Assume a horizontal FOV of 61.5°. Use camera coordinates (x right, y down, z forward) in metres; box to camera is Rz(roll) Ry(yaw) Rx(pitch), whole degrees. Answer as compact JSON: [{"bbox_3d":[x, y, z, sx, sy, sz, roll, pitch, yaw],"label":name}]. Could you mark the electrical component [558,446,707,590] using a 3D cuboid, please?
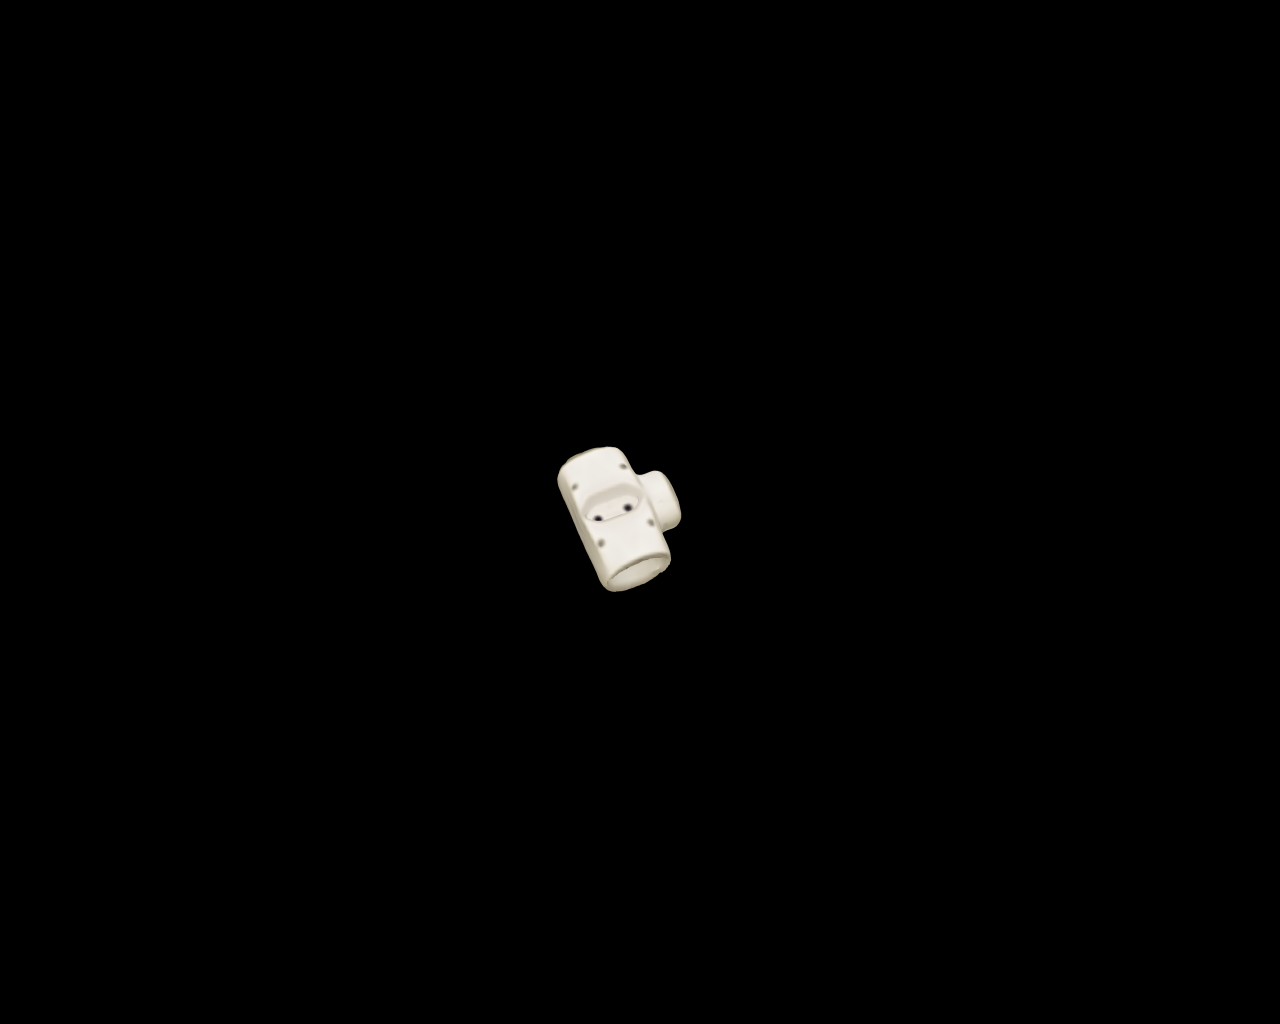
[{"bbox_3d":[0.001,-0.003,0.650,0.079,0.077,0.043,-20,-24,-9],"label":"electrical component"}]
